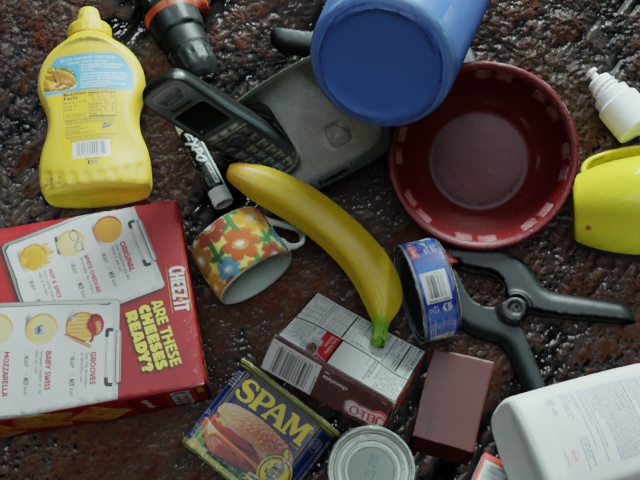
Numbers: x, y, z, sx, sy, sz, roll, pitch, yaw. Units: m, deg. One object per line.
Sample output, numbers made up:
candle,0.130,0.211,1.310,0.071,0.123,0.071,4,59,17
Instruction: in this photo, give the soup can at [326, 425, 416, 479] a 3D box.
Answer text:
soup can,0.038,0.185,0.825,0.068,0.102,0.068,0,69,1

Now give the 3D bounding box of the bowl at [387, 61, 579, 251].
bowl,0.140,-0.072,0.928,0.162,0.055,0.162,0,90,6

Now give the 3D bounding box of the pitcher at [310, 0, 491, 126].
pitcher,0.068,-0.201,0.847,0.149,0.145,0.242,34,37,-8

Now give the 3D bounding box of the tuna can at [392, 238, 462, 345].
tuna can,0.088,0.042,0.886,0.033,0.086,0.086,-14,70,-7

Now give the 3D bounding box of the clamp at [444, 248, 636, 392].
clamp,0.176,0.057,0.903,0.120,0.039,0.171,-40,75,-12

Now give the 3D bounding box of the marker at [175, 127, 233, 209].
marker,-0.112,-0.082,0.970,0.020,0.020,0.121,-25,71,-8

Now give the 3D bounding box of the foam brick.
foam brick,0.107,0.136,0.870,0.053,0.051,0.078,15,70,8

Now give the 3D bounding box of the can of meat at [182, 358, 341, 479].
can of meat,-0.048,0.160,0.861,0.102,0.057,0.084,36,77,14

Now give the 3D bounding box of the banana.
banana,0.007,-0.001,0.891,0.198,0.037,0.069,47,35,11

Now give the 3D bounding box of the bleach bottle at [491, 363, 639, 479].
bleach bottle,0.267,0.146,0.841,0.250,0.068,0.102,-10,63,-16

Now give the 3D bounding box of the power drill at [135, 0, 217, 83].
power drill,-0.083,-0.248,1.010,0.187,0.057,0.184,-24,71,-8

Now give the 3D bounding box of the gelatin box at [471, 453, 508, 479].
gelatin box,0.144,0.220,0.832,0.073,0.030,0.089,25,44,10

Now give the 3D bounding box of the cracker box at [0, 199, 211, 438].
cracker box,-0.209,0.069,0.889,0.213,0.072,0.164,-10,71,-4

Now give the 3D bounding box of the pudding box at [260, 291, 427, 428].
pudding box,0.021,0.097,0.868,0.113,0.039,0.089,30,29,10

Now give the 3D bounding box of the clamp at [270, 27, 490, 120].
clamp,0.082,-0.185,0.995,0.210,0.036,0.164,37,74,11

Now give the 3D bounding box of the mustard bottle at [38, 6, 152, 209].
mustard bottle,-0.206,-0.126,0.967,0.096,0.058,0.191,-6,70,-4
